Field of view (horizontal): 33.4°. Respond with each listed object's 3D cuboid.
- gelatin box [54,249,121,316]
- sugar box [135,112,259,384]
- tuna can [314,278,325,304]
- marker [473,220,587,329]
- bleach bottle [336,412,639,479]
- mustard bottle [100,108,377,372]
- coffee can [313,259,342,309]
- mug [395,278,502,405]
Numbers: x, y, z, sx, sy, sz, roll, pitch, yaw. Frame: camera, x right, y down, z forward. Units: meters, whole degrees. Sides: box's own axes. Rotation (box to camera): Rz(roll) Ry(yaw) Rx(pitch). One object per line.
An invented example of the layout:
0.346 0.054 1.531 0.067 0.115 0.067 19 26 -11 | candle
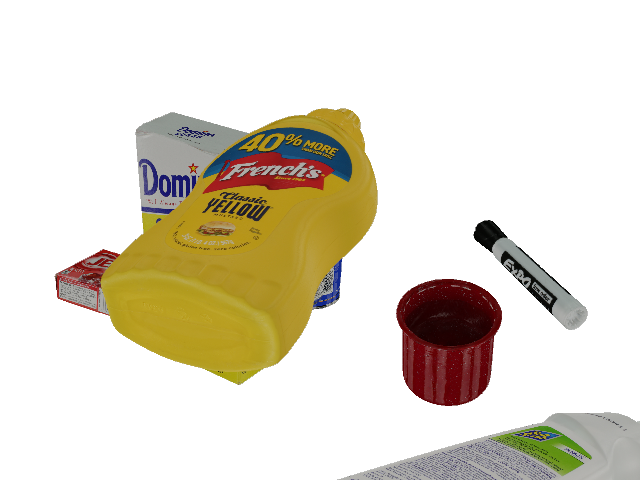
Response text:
-0.194 0.041 1.014 0.089 0.030 0.073 15 25 24 | gelatin box
-0.081 0.006 0.753 0.093 0.176 0.048 18 34 34 | sugar box
-0.038 0.041 1.137 0.086 0.034 0.086 7 18 -2 | tuna can
0.143 0.021 0.745 0.020 0.020 0.121 0 31 -28 | marker
0.113 0.146 0.592 0.250 0.068 0.103 -10 22 -33 | bleach bottle
-0.024 -0.015 0.556 0.096 0.058 0.191 8 38 25 | mustard bottle
-0.018 0.011 1.490 0.103 0.140 0.103 3 25 -2 | coffee can
0.115 0.087 0.977 0.093 0.081 0.117 -3 39 0 | mug
